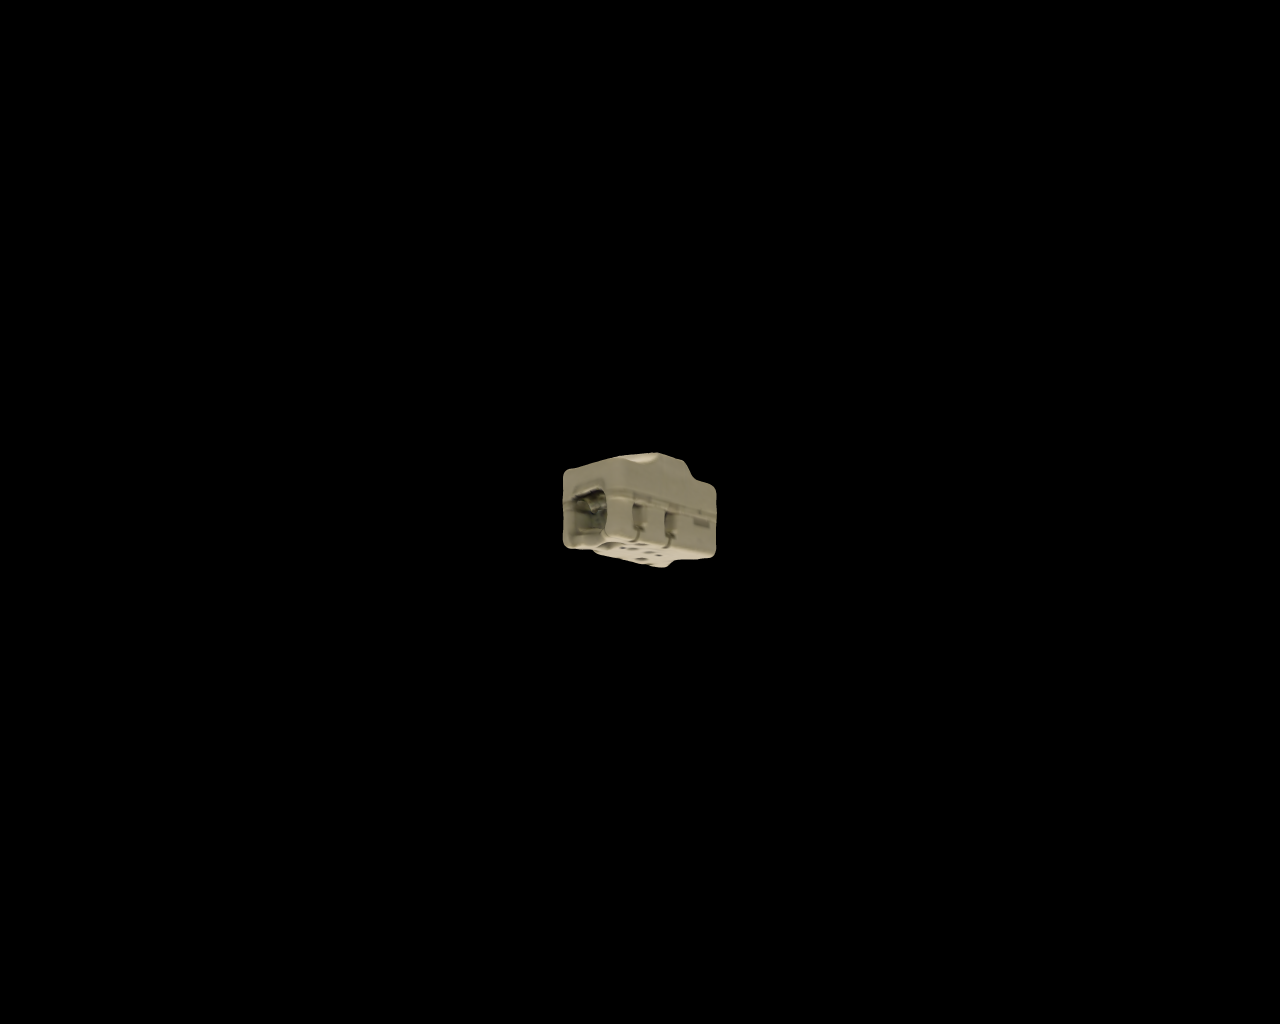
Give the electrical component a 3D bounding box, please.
[{"bbox_3d":[0.001,-0.003,0.650,0.050,0.056,0.089,-14,-20,42],"label":"electrical component"}]
